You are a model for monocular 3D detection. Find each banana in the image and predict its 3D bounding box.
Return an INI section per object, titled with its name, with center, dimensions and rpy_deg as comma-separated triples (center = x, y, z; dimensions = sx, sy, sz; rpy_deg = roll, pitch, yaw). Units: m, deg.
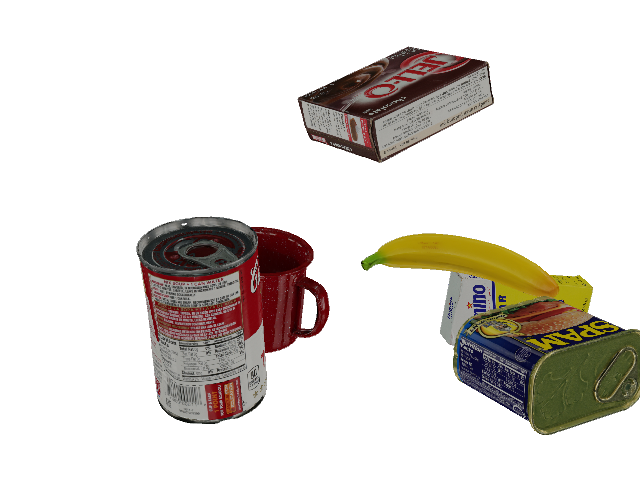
[banana]
center = 0.144, 0.024, 1.090
dimensions = 0.198, 0.037, 0.069
rpy_deg = 7, 43, 12

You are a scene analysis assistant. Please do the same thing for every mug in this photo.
[mug]
center = -0.044, 0.047, 0.919
dimensions = 0.117, 0.081, 0.093
rpy_deg = 17, 28, 23

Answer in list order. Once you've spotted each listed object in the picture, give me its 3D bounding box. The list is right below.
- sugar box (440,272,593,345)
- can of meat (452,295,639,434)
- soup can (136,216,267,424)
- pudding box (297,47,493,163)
[sugar box]
center = 0.245, 0.088, 1.337
dimensions = 0.176, 0.093, 0.048
rpy_deg = 3, 19, -14
[can of meat]
center = 0.152, 0.079, 0.712
dimensions = 0.101, 0.057, 0.084
rpy_deg = -11, 20, -29
[soup can]
center = -0.067, 0.046, 0.617
dimensions = 0.068, 0.102, 0.068
rpy_deg = -2, 26, 1
[pudding box]
center = 0.055, -0.102, 0.777
dimensions = 0.113, 0.039, 0.090
rpy_deg = -31, 30, -25
